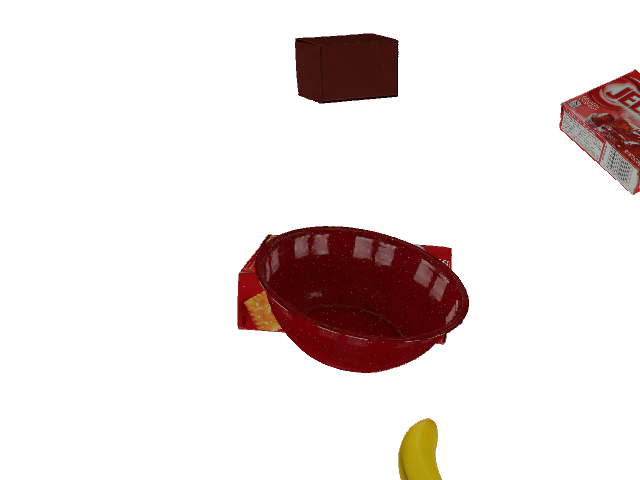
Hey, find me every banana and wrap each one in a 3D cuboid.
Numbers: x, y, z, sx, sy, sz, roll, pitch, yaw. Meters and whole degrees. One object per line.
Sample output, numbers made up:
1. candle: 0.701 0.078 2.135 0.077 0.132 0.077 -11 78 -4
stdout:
1. banana: 0.110 0.231 1.022 0.069 0.037 0.198 9 21 -21

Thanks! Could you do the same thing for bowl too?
1. bowl: 0.027 0.051 0.801 0.162 0.055 0.162 8 28 -5

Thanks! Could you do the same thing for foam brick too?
1. foam brick: 0.023 -0.151 0.936 0.078 0.051 0.053 -8 20 -23

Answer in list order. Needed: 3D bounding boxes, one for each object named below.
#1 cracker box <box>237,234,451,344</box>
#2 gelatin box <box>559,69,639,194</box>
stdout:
1. cracker box: 0.031 0.051 1.142 0.214 0.072 0.164 4 14 7
2. gelatin box: 0.234 -0.083 0.797 0.073 0.030 0.089 -25 52 -17
